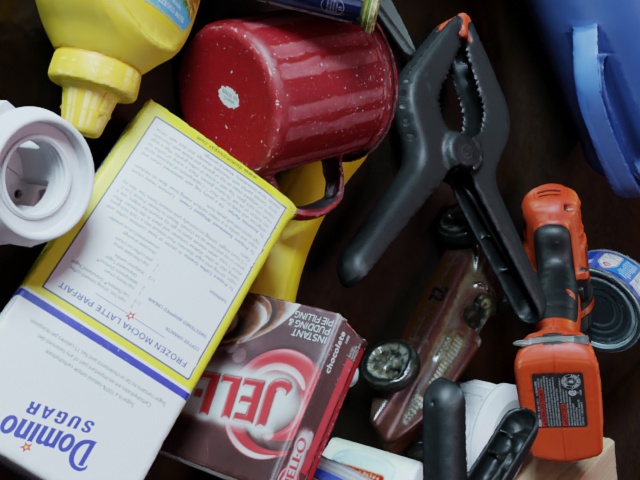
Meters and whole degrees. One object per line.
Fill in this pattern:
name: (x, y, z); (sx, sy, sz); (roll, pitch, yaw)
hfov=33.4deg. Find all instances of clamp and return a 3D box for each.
clamp: (0.088, 0.170, 0.651); (0.120, 0.039, 0.171); (12, 91, -44)
clamp: (0.094, -0.047, 0.713); (0.164, 0.036, 0.210); (20, 68, -30)

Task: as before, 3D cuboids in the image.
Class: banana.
banana: (-0.013, -0.004, 0.622); (0.069, 0.037, 0.197); (47, 56, -54)

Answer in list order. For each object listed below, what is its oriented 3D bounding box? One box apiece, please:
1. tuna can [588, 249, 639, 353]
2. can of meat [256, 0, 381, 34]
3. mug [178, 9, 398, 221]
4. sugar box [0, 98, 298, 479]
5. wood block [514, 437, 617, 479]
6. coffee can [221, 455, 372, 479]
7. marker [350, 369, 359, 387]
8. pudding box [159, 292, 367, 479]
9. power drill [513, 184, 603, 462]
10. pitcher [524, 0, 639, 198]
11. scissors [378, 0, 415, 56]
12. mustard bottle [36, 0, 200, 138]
tuna can: (0.242, 0.053, 0.908); (0.033, 0.086, 0.086); (-37, 123, -40)
can of meat: (-0.003, -0.159, 0.510); (0.057, 0.084, 0.102); (-71, 175, -75)
mug: (-0.018, -0.067, 0.563); (0.081, 0.093, 0.117); (-20, 103, -42)
sugar box: (-0.092, 0.031, 0.499); (0.093, 0.048, 0.176); (35, 68, -13)
wood block: (0.143, 0.231, 0.813); (0.205, 0.090, 0.091); (-30, 119, -44)
coffee can: (-0.027, 0.193, 0.581); (0.102, 0.103, 0.140); (48, 56, -43)
marker: (-0.020, 0.085, 0.644); (0.120, 0.020, 0.020); (3, 94, -51)
pudding box: (-0.043, 0.073, 0.538); (0.039, 0.114, 0.090); (46, 61, -49)
power drill: (0.183, 0.076, 0.815); (0.187, 0.057, 0.184); (-76, 154, -54)
pitcher: (0.228, -0.160, 0.822); (0.145, 0.149, 0.242); (-35, 128, 3)
scissors: (0.002, -0.170, 0.629); (0.096, 0.016, 0.201); (-49, 131, -32)
mustard bottle: (-0.086, -0.140, 0.490); (0.096, 0.058, 0.191); (27, 75, -67)
